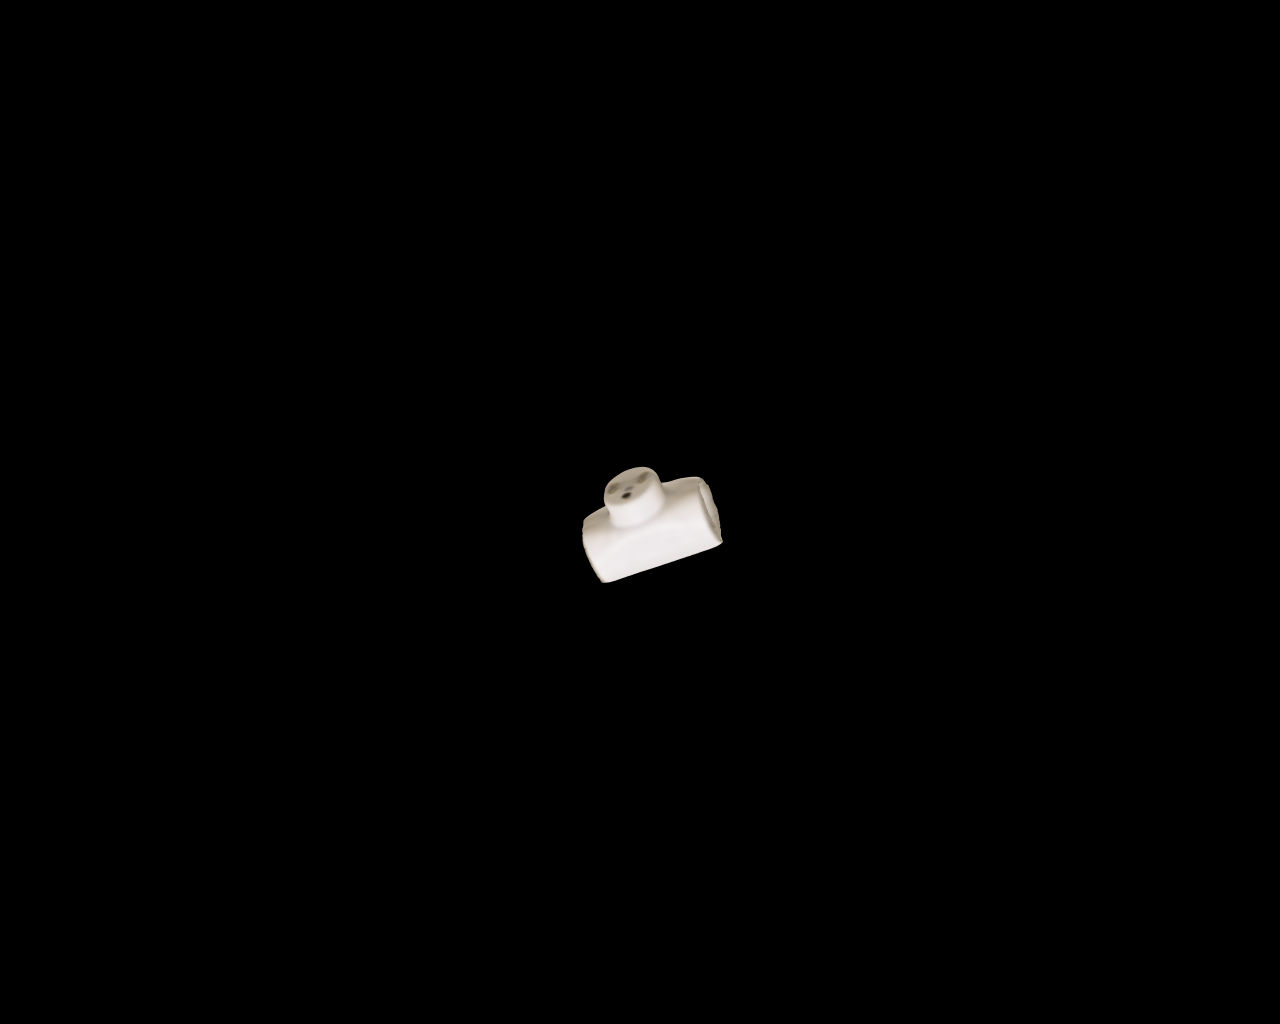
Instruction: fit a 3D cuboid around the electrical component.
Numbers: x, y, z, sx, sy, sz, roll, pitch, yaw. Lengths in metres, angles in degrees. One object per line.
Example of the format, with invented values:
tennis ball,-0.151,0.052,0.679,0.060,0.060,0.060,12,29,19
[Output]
electrical component,0.001,-0.003,0.650,0.077,0.079,0.044,-20,31,13
